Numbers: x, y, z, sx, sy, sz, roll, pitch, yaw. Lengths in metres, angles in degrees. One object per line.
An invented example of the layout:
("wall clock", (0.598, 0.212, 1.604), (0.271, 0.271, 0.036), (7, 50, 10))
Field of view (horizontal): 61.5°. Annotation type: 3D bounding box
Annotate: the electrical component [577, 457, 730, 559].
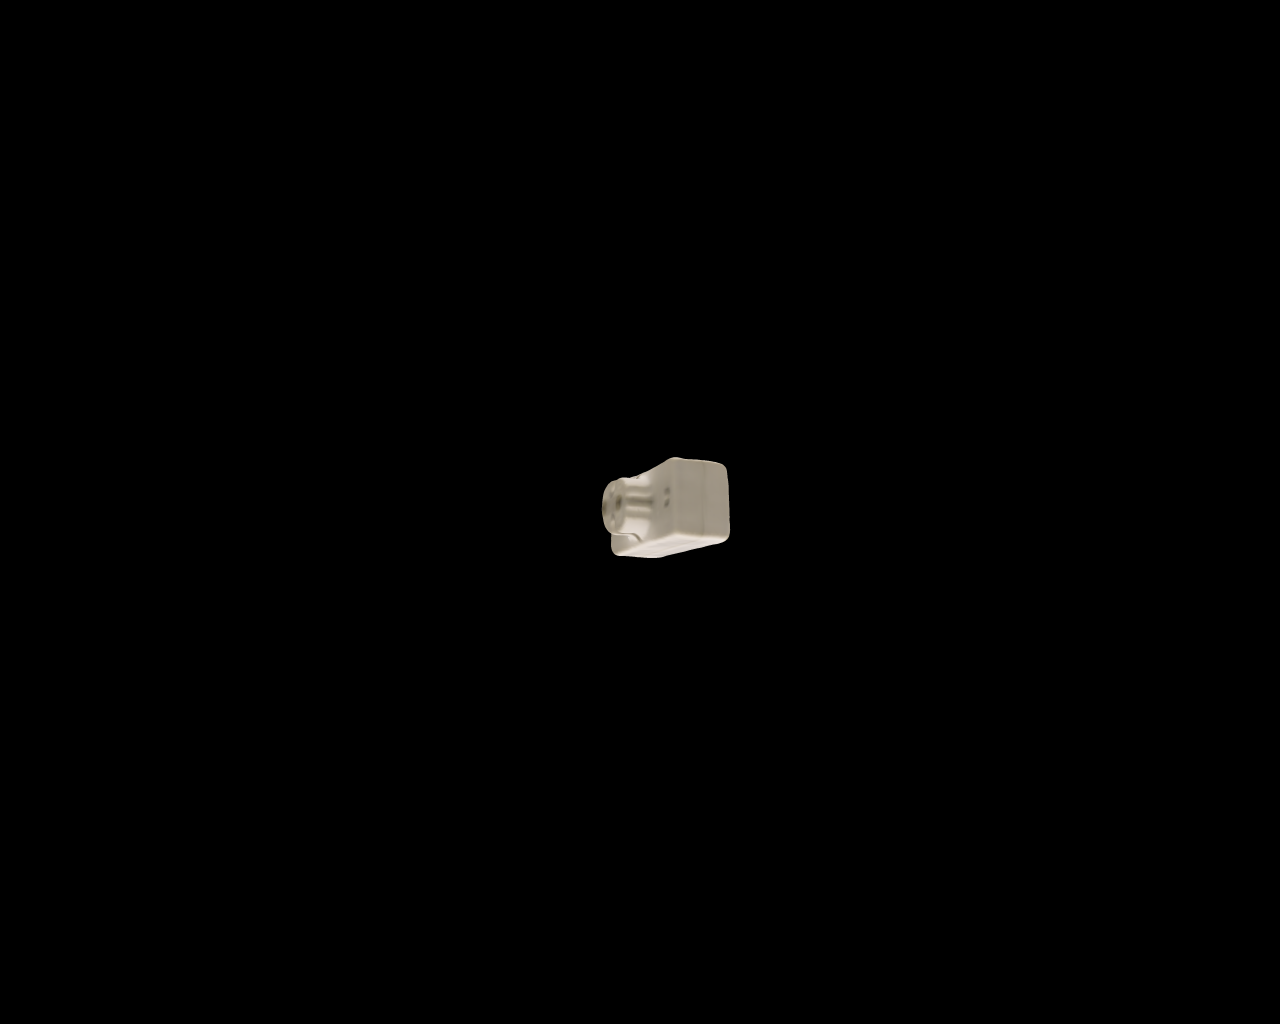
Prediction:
("electrical component", (0.001, -0.003, 0.650), (0.076, 0.047, 0.083), (6, -13, -27))
